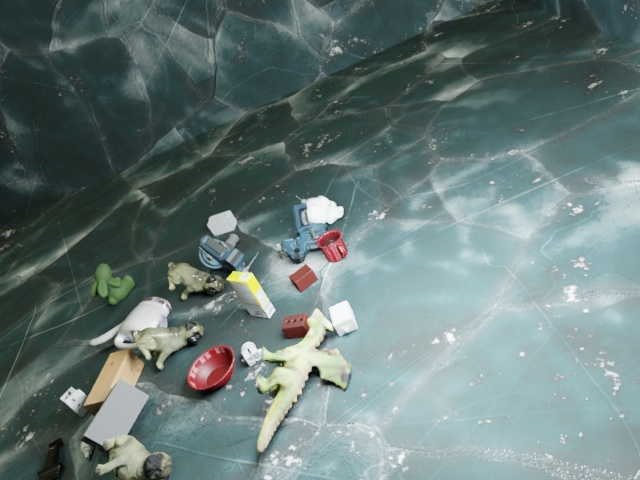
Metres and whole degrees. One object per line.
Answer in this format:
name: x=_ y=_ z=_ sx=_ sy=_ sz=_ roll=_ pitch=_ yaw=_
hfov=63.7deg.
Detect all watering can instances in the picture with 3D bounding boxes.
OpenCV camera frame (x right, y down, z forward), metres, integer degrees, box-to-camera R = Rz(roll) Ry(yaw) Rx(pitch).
watering can: x=-0.694 y=0.316 z=1.921 sx=0.346 sy=0.102 sz=0.229 roll=-6 pitch=37 yaw=29

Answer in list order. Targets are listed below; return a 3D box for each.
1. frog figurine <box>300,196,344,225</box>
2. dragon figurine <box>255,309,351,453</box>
frog figurine: x=0.006 y=-0.101 z=2.010 sx=0.160 sy=0.121 sz=0.138 roll=13 pitch=82 yaw=35
dragon figurine: x=-0.036 y=0.366 z=1.397 sx=0.242 sy=0.119 sz=0.421 roll=-10 pitch=44 yaw=11
